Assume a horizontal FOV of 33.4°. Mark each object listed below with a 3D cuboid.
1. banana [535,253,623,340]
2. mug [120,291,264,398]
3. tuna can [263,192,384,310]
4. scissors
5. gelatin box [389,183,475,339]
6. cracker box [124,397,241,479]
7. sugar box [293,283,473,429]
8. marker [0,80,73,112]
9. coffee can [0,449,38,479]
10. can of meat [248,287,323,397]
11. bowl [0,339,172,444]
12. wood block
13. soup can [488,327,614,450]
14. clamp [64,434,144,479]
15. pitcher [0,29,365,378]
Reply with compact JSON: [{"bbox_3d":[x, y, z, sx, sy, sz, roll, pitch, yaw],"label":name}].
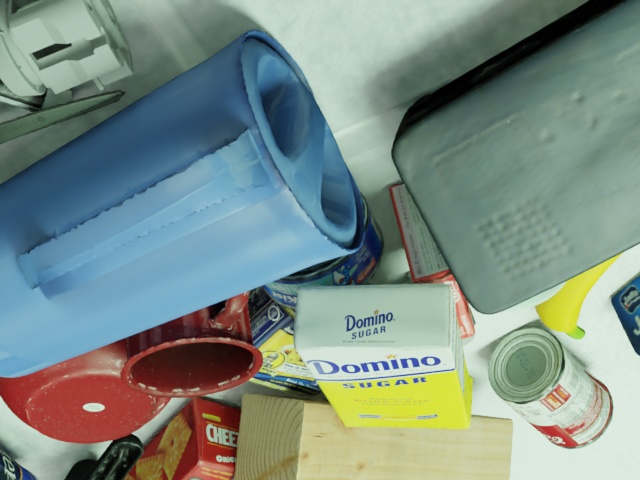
[{"bbox_3d":[0.208,0.008,0.783,0.069,0.037,0.198,-9,144,-32],"label":"banana"},{"bbox_3d":[-0.082,0.044,0.702,0.093,0.081,0.117,10,145,-31],"label":"mug"},{"bbox_3d":[-0.004,0.001,0.682,0.086,0.086,0.033,-19,137,8],"label":"tuna can"},{"bbox_3d":[-0.201,-0.043,0.623,0.202,0.016,0.096,-6,144,3],"label":"scissors"},{"bbox_3d":[0.075,0.014,0.712,0.030,0.089,0.073,-18,138,7],"label":"gelatin box"},{"bbox_3d":[-0.093,0.234,0.934,0.164,0.072,0.214,20,130,-30],"label":"cracker box"},{"bbox_3d":[0.046,0.080,0.685,0.093,0.048,0.176,-2,157,12],"label":"sugar box"},{"bbox_3d":[-0.195,-0.092,0.582,0.121,0.020,0.020,16,131,-29],"label":"marker"},{"bbox_3d":[-0.289,0.189,0.812,0.103,0.103,0.140,-20,138,8],"label":"coffee can"},{"bbox_3d":[-0.013,0.066,0.776,0.102,0.057,0.084,22,130,-33],"label":"can of meat"},{"bbox_3d":[-0.168,0.102,0.779,0.162,0.055,0.162,-7,139,-7],"label":"bowl"},{"bbox_3d":[0.045,0.176,0.848,0.205,0.090,0.091,10,172,-32],"label":"wood block"},{"bbox_3d":[0.191,0.123,0.879,0.069,0.068,0.102,-31,135,20],"label":"soup can"},{"bbox_3d":[-0.185,0.208,0.864,0.039,0.120,0.172,29,167,-21],"label":"clamp"},{"bbox_3d":[-0.108,-0.008,0.609,0.243,0.145,0.149,-25,140,18],"label":"pitcher"}]
